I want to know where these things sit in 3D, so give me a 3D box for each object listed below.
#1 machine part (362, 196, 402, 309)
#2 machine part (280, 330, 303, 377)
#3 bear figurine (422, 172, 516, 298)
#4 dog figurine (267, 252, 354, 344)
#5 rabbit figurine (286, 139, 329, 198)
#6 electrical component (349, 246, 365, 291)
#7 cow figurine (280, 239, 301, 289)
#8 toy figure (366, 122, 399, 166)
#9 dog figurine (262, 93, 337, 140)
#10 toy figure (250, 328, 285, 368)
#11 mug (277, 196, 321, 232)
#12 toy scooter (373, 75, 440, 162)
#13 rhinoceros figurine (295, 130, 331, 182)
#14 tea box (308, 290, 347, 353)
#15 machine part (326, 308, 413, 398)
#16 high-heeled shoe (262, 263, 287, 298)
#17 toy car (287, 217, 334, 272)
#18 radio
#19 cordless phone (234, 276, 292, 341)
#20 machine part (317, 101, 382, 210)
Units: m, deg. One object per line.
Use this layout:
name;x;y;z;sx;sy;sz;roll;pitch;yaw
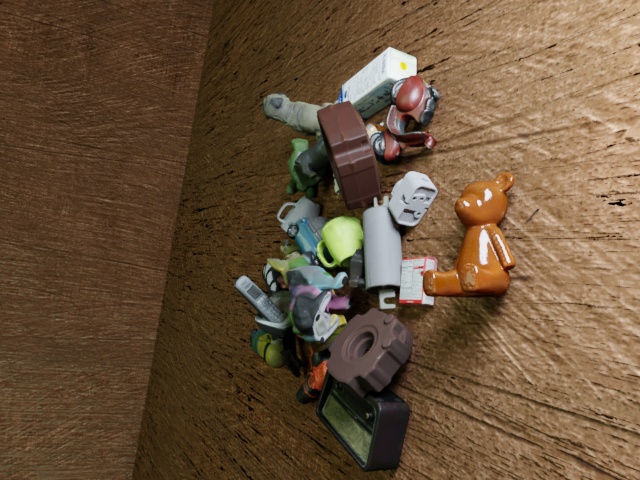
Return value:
machine part;0.127;0.022;1.090;0.079;0.079;0.243;-32;53;55
machine part;-0.075;0.281;1.386;0.039;0.084;0.139;-26;42;15
bear figurine;0.239;-0.009;0.837;0.120;0.132;0.195;-11;76;56
dog figurine;-0.043;0.113;1.186;0.219;0.108;0.191;18;57;39
rabbit figurine;-0.032;-0.194;1.474;0.170;0.121;0.159;-114;33;-75
electrical component;0.091;0.063;1.134;0.102;0.045;0.078;-48;-34;-63
cow figurine;-0.065;0.063;1.401;0.195;0.085;0.127;170;107;-85
toy figure;0.132;-0.223;1.199;0.064;0.057;0.155;-29;41;5
dog figurine;-0.047;-0.334;1.434;0.172;0.190;0.121;1;82;61
toy figure;-0.138;0.298;1.496;0.180;0.082;0.089;2;94;58
mug;-0.056;-0.069;1.453;0.107;0.109;0.081;-57;20;11
toy scooter;0.188;-0.238;1.072;0.135;0.075;0.183;24;93;46
rhinoceros figurine;0.026;-0.228;1.340;0.190;0.073;0.112;-36;73;15
tea box;0.001;0.164;1.241;0.170;0.098;0.068;-110;0;-46
machine part;0.090;0.212;1.036;0.179;0.056;0.179;-36;26;21
high-heeled shoe;-0.137;0.161;1.521;0.145;0.086;0.249;-19;47;43
toy car;-0.003;-0.004;1.328;0.103;0.109;0.162;-46;49;15
radio;0.079;0.339;1.066;0.230;0.073;0.131;24;102;62
cordless phone;-0.129;0.149;1.371;0.089;0.184;0.146;-39;6;39
machine part;0.066;-0.183;1.173;0.200;0.087;0.202;71;-178;-47
